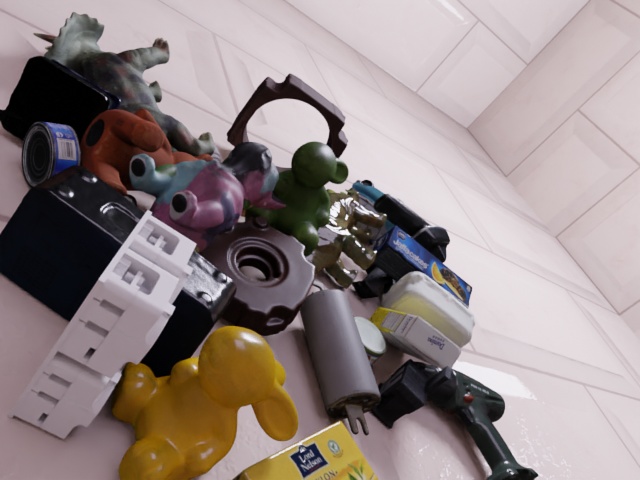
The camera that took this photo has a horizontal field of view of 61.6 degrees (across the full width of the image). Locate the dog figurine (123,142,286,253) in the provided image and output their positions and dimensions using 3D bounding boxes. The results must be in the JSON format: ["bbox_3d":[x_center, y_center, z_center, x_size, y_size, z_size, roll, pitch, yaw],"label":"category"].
[{"bbox_3d":[-0.141,-0.037,0.690,0.109,0.191,0.219,35,23,21],"label":"dog figurine"}]

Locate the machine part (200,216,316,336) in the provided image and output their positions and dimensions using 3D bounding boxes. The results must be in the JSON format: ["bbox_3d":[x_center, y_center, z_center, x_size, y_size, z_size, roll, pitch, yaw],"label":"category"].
[{"bbox_3d":[-0.092,0.045,0.748,0.179,0.056,0.179,15,44,-16],"label":"machine part"}]

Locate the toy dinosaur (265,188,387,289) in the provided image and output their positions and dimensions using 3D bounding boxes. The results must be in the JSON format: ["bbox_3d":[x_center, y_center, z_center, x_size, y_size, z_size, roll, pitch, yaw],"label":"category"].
[{"bbox_3d":[-0.002,-0.003,0.957,0.198,0.105,0.471,32,32,-3],"label":"toy dinosaur"}]

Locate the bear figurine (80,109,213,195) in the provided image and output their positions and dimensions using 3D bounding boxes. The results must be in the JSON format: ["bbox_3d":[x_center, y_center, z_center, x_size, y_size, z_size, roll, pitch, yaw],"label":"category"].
[{"bbox_3d":[-0.215,-0.087,0.719,0.132,0.120,0.195,40,4,41],"label":"bear figurine"}]

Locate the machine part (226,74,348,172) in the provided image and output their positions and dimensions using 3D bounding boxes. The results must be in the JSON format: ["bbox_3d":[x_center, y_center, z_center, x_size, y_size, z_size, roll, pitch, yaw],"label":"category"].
[{"bbox_3d":[-0.063,-0.203,1.053,0.201,0.201,0.087,32,25,-19],"label":"machine part"}]

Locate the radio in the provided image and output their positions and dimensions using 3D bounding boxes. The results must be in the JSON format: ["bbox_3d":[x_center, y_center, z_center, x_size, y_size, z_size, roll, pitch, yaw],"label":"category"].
[{"bbox_3d":[-0.212,0.037,0.565,0.229,0.131,0.073,38,28,-9],"label":"radio"}]

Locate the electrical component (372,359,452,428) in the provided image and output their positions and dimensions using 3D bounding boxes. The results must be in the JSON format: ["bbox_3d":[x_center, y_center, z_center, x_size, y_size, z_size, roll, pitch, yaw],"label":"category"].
[{"bbox_3d":[0.133,0.214,0.786,0.048,0.119,0.075,44,29,2],"label":"electrical component"}]

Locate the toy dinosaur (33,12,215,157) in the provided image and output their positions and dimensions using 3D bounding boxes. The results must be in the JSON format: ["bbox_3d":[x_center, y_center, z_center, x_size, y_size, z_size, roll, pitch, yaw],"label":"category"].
[{"bbox_3d":[-0.296,-0.196,0.833,0.192,0.131,0.405,-18,70,-42],"label":"toy dinosaur"}]

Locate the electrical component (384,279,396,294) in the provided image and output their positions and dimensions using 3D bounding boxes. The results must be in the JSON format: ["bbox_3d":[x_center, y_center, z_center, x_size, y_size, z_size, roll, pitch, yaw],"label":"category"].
[{"bbox_3d":[0.190,0.119,1.078,0.134,0.058,0.115,38,25,-8],"label":"electrical component"}]

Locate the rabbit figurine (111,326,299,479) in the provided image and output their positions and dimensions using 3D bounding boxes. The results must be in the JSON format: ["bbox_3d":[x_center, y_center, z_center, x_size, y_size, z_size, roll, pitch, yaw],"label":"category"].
[{"bbox_3d":[-0.095,0.152,0.508,0.162,0.173,0.122,19,30,-32],"label":"rabbit figurine"}]

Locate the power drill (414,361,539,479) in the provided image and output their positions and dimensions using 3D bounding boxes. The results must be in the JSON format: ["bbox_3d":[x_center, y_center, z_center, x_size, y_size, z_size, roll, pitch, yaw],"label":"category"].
[{"bbox_3d":[0.241,0.300,0.864,0.232,0.086,0.207,24,24,-38],"label":"power drill"}]

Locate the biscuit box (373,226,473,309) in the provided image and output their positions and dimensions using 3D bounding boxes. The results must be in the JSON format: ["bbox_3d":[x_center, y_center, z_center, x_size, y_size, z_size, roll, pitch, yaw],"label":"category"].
[{"bbox_3d":[0.192,0.063,1.013,0.202,0.063,0.059,38,46,-10],"label":"biscuit box"}]

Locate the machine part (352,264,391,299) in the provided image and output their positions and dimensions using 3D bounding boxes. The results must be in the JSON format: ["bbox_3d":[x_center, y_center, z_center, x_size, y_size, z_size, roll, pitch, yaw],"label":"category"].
[{"bbox_3d":[0.111,0.070,1.038,0.139,0.084,0.039,-38,115,-55],"label":"machine part"}]

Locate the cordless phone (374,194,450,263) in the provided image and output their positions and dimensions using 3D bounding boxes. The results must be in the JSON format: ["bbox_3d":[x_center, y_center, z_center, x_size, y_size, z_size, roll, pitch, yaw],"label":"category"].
[{"bbox_3d":[0.165,-0.004,1.127,0.184,0.146,0.089,37,36,-14],"label":"cordless phone"}]

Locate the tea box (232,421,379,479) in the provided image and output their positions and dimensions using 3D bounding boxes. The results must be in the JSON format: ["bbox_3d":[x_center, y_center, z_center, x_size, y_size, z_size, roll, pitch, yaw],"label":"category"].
[{"bbox_3d":[-0.017,0.266,0.558,0.169,0.068,0.098,-3,52,-55],"label":"tea box"}]

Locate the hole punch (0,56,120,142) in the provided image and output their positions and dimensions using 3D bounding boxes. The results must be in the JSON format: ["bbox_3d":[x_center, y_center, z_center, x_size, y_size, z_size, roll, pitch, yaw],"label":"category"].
[{"bbox_3d":[-0.346,-0.174,0.725,0.142,0.115,0.092,30,13,-18],"label":"hole punch"}]

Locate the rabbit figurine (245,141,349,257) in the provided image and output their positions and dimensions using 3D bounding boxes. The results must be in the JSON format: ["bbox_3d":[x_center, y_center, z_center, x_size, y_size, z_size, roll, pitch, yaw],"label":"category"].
[{"bbox_3d":[-0.014,-0.081,0.825,0.121,0.170,0.159,35,44,7],"label":"rabbit figurine"}]

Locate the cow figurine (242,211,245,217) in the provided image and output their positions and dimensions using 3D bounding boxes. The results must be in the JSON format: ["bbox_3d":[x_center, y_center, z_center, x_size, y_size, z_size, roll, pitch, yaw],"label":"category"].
[{"bbox_3d":[-0.132,-0.088,0.914,0.098,0.068,0.167,26,14,1],"label":"cow figurine"}]

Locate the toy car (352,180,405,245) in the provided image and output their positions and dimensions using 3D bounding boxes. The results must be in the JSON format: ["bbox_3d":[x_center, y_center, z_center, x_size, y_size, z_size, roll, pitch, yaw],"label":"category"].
[{"bbox_3d":[0.108,-0.057,1.187,0.162,0.109,0.103,43,43,21],"label":"toy car"}]

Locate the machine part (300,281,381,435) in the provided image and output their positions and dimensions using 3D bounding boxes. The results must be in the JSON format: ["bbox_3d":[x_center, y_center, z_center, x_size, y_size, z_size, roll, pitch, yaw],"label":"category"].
[{"bbox_3d":[0.025,0.157,0.759,0.079,0.079,0.243,20,37,-38],"label":"machine part"}]
